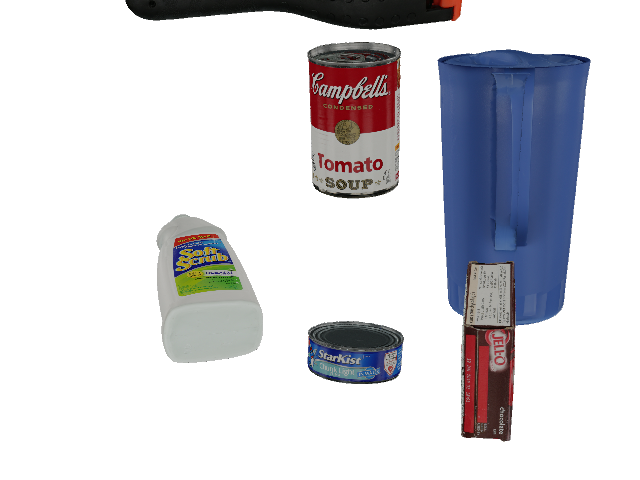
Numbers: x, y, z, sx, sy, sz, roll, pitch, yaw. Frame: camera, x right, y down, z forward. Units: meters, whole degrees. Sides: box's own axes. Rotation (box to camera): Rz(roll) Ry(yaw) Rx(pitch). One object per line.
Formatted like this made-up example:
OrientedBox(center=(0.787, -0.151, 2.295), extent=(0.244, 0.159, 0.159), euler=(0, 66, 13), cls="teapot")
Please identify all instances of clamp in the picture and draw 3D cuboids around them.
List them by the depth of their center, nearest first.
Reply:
OrientedBox(center=(-0.014, -0.135, 0.556), extent=(0.172, 0.039, 0.120), euler=(11, 42, 15), cls="clamp")

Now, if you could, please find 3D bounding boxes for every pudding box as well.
OrientedBox(center=(0.122, 0.076, 0.770), extent=(0.039, 0.090, 0.113), euler=(2, 23, 7), cls="pudding box")

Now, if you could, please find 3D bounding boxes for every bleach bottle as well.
OrientedBox(center=(-0.135, 0.036, 1.132), extent=(0.102, 0.068, 0.251), euler=(-5, 26, -16), cls="bleach bottle")

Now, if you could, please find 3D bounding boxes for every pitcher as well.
OrientedBox(center=(0.170, -0.048, 0.966), extent=(0.149, 0.243, 0.145), euler=(-11, 18, -34), cls="pitcher")

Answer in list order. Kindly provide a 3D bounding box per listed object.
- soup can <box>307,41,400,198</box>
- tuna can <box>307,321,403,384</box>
OrientedBox(center=(0.025, -0.090, 0.792), extent=(0.068, 0.102, 0.068), euler=(-1, 23, 0), cls="soup can")
OrientedBox(center=(0.031, 0.100, 0.955), extent=(0.086, 0.034, 0.086), euler=(3, 11, -1), cls="tuna can")
